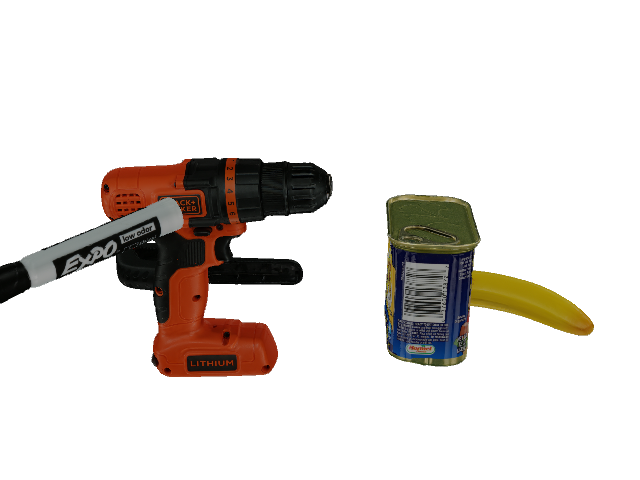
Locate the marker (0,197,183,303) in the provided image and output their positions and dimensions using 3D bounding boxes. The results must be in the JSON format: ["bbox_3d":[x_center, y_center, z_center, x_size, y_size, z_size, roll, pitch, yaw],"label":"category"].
[{"bbox_3d":[-0.128,0.006,0.567,0.120,0.020,0.020,-25,14,-31],"label":"marker"}]

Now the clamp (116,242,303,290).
[{"bbox_3d":[-0.146,0.035,1.069,0.210,0.036,0.164,11,21,37],"label":"clamp"}]

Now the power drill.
[{"bbox_3d":[-0.078,0.021,0.880,0.184,0.188,0.057,-1,25,5],"label":"power drill"}]

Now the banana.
[{"bbox_3d":[0.182,0.063,1.104,0.198,0.037,0.069,7,41,12],"label":"banana"}]

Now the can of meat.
[{"bbox_3d":[0.071,0.025,0.703,0.057,0.084,0.102,2,19,1],"label":"can of meat"}]
